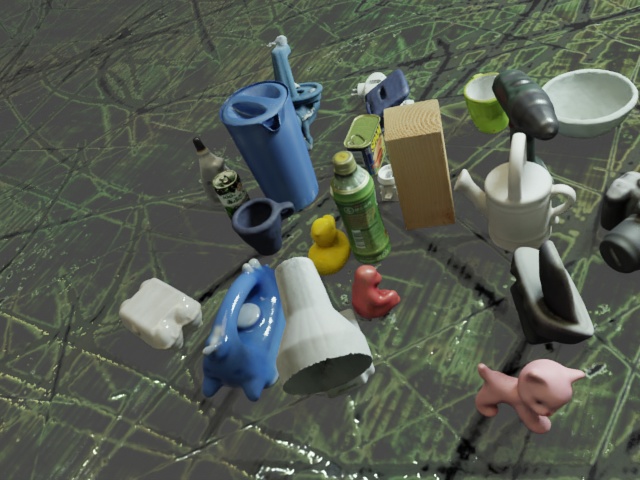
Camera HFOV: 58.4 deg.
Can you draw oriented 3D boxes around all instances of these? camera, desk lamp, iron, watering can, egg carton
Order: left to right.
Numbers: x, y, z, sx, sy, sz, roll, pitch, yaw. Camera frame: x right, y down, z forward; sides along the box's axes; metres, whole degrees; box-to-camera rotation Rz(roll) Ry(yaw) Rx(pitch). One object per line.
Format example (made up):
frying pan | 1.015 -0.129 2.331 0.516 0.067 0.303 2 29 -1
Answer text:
egg carton | -0.283 0.132 1.012 0.149 0.070 0.107 21 59 35
iron | -0.116 0.117 0.910 0.118 0.142 0.258 -1 48 20
desk lamp | 0.001 0.136 0.795 0.118 0.214 0.203 -21 44 1
watering can | 0.301 -0.077 0.895 0.172 0.194 0.101 -12 45 11
camera | 0.471 -0.026 0.847 0.137 0.101 0.142 -34 46 -12

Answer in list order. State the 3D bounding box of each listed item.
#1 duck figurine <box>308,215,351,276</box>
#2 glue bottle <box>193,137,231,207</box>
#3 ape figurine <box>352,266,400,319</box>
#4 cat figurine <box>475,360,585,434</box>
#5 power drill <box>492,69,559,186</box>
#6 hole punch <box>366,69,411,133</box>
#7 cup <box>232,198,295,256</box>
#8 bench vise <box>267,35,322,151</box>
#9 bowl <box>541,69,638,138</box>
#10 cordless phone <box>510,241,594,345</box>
duck figurine | 0.009 0.004 1.009 0.077 0.086 0.104 0 49 21
glue bottle | -0.216 -0.140 1.169 0.078 0.173 0.037 -2 48 19
ape figurine | 0.080 0.076 0.908 0.076 0.092 0.077 -29 45 -7
cat figurine | 0.259 0.183 0.719 0.127 0.118 0.067 10 53 29
power drill | 0.347 -0.175 0.959 0.075 0.209 0.229 -15 45 8
hole punch | 0.148 -0.303 1.242 0.101 0.091 0.108 -16 45 7
cup | -0.094 -0.022 1.066 0.117 0.095 0.091 -21 44 1
bench vise | -0.056 -0.313 1.237 0.121 0.220 0.207 -15 45 8
bowl | 0.490 -0.240 1.062 0.167 0.075 0.167 -11 45 11
cordless phone | 0.312 0.046 0.781 0.094 0.185 0.147 -15 45 7
